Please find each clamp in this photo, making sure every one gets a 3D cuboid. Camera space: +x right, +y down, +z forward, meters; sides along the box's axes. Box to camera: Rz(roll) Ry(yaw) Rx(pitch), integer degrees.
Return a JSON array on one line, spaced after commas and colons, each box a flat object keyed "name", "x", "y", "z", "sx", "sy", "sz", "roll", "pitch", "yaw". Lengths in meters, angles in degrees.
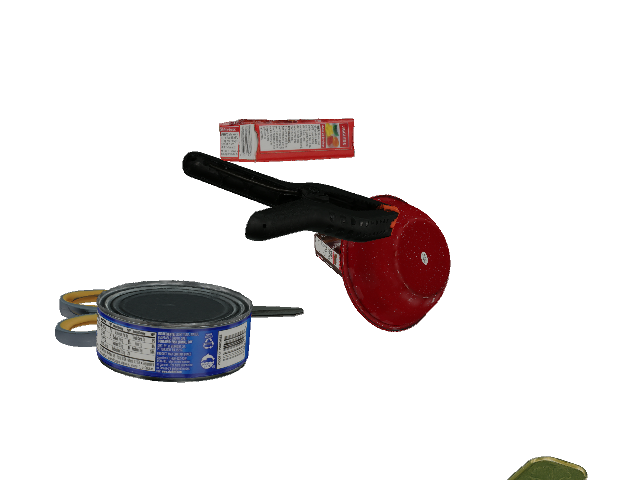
[{"name": "clamp", "x": -0.012, "y": -0.027, "z": 0.989, "sx": 0.209, "sy": 0.036, "sz": 0.165, "roll": 11, "pitch": 20, "yaw": -26}]

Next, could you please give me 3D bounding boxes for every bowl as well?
[{"name": "bowl", "x": 0.099, "y": 0.023, "z": 1.226, "sx": 0.161, "sy": 0.162, "sz": 0.055, "roll": 0, "pitch": -7, "yaw": -42}]

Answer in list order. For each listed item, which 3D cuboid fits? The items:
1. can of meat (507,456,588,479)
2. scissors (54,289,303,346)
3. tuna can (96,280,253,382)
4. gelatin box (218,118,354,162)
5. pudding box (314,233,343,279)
[{"name": "can of meat", "x": 0.187, "y": 0.249, "z": 0.917, "sx": 0.058, "sy": 0.084, "sz": 0.101, "roll": 11, "pitch": 26, "yaw": 41}, {"name": "scissors", "x": -0.123, "y": 0.065, "z": 0.854, "sx": 0.202, "sy": 0.016, "sz": 0.096, "roll": 5, "pitch": 22, "yaw": 14}, {"name": "tuna can", "x": -0.081, "y": 0.049, "z": 0.592, "sx": 0.086, "sy": 0.034, "sz": 0.086, "roll": 4, "pitch": 12, "yaw": -1}, {"name": "gelatin box", "x": -0.026, "y": -0.072, "z": 0.758, "sx": 0.073, "sy": 0.030, "sz": 0.089, "roll": -4, "pitch": 6, "yaw": -21}, {"name": "pudding box", "x": 0.060, "y": 0.011, "z": 1.497, "sx": 0.113, "sy": 0.039, "sz": 0.090, "roll": -15, "pitch": 27, "yaw": -22}]
